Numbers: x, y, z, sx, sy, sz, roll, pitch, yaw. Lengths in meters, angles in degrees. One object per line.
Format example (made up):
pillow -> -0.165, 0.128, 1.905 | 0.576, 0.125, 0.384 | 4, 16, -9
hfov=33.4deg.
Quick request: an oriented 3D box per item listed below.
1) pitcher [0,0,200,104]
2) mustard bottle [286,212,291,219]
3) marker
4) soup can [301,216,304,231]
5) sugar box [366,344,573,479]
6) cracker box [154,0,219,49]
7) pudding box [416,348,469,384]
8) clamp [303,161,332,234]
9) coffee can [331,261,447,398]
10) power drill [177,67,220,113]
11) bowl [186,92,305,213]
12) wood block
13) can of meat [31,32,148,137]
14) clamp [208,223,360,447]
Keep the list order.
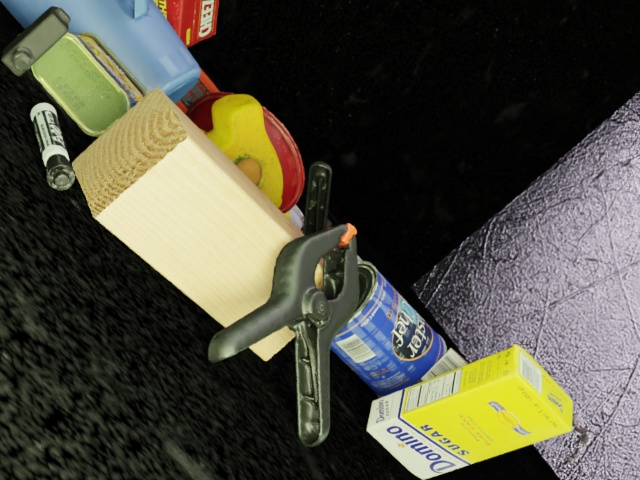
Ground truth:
pitcher -> -0.225, -0.232, 1.053 | 0.243, 0.145, 0.149 | 52, 2, -3
mustard bottle -> -0.106, -0.077, 1.388 | 0.096, 0.058, 0.192 | 30, 14, -32
marker -> -0.189, -0.067, 0.754 | 0.020, 0.020, 0.121 | 46, 5, -34
soup can -> -0.011, 0.012, 1.502 | 0.068, 0.068, 0.102 | 47, 5, -20
sugar box -> 0.141, 0.168, 1.018 | 0.093, 0.176, 0.048 | 45, 35, -23
cracker box -> -0.199, -0.319, 1.119 | 0.214, 0.072, 0.164 | 31, -46, 23
pudding box -> 0.127, 0.179, 1.159 | 0.039, 0.113, 0.090 | 47, 3, 31
clamp -> -0.008, 0.002, 1.228 | 0.036, 0.164, 0.210 | 14, -3, 7
coffee can -> 0.065, 0.107, 1.222 | 0.140, 0.103, 0.103 | 46, 6, -28
power drill -> -0.212, -0.221, 1.325 | 0.188, 0.057, 0.184 | 36, -9, 44
bowl -> -0.099, -0.079, 1.174 | 0.162, 0.162, 0.055 | 49, 47, -7
wood block -> -0.084, -0.009, 0.834 | 0.206, 0.091, 0.090 | 45, 6, -39
can of meat -> -0.207, -0.141, 0.968 | 0.102, 0.057, 0.084 | 48, 7, -5
clamp -> -0.019, 0.051, 0.782 | 0.120, 0.039, 0.171 | 43, 49, -39
